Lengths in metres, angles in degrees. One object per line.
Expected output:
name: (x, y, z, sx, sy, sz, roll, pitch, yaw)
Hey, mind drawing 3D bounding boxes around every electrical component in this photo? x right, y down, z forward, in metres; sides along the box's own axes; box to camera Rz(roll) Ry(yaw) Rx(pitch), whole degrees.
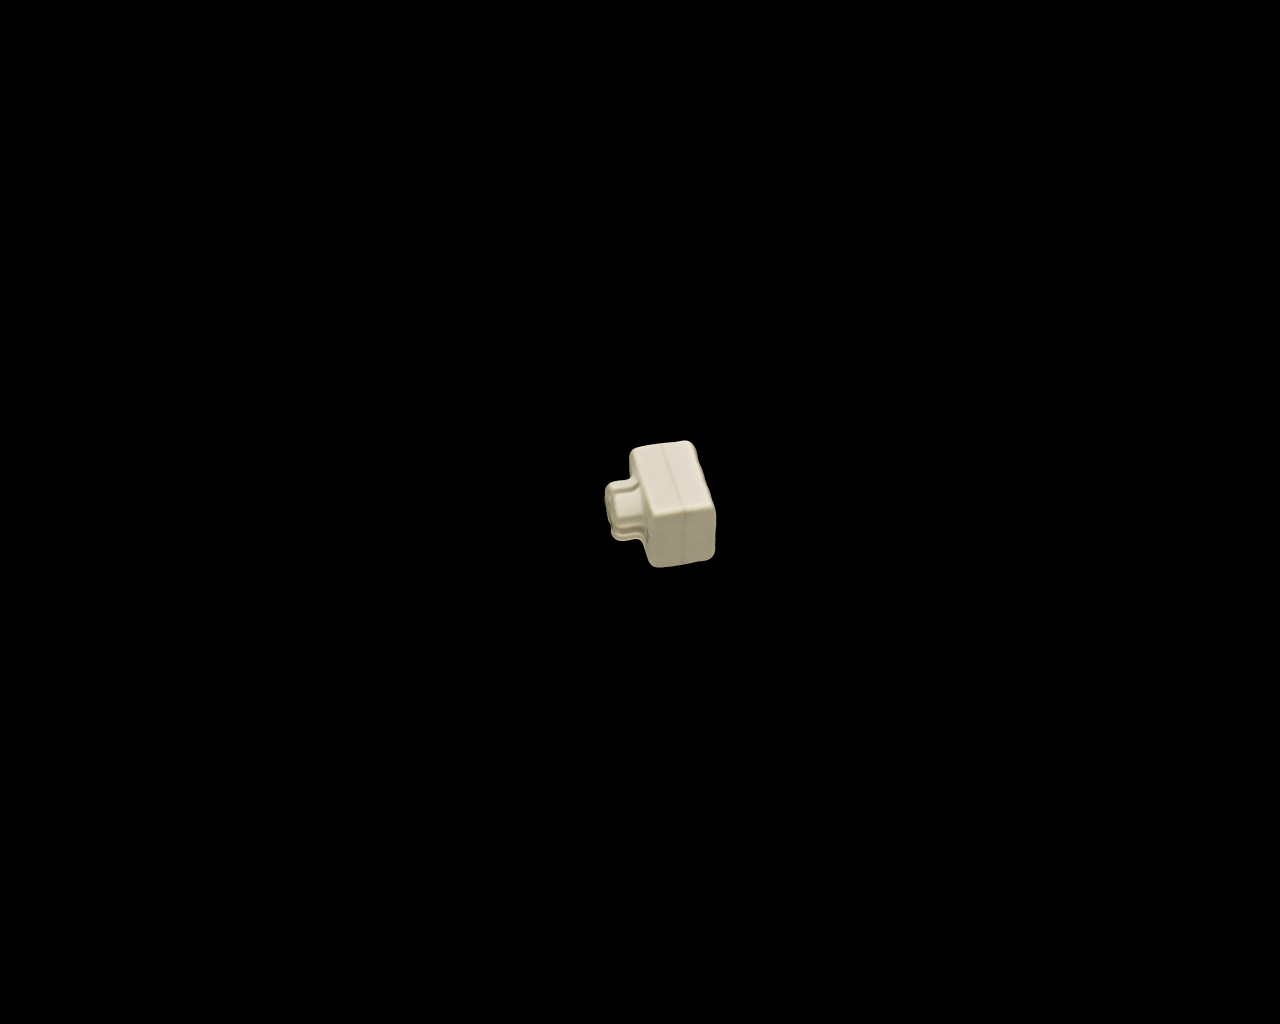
electrical component: (0.001, -0.003, 0.650, 0.077, 0.047, 0.066, -8, 44, -8)
